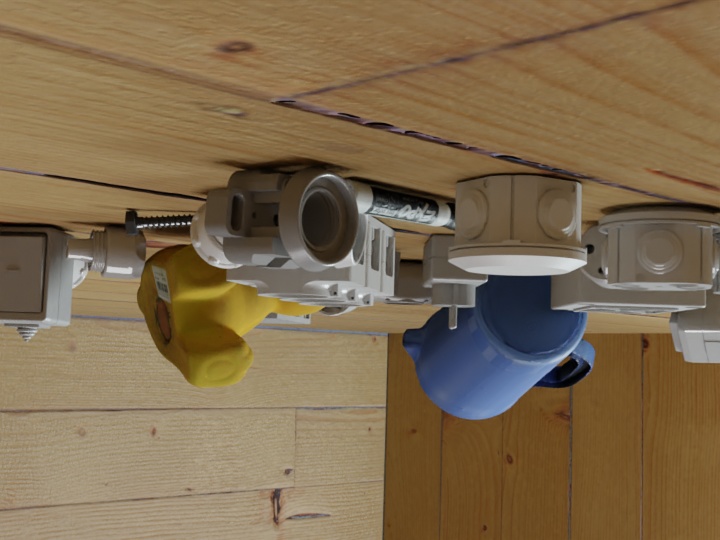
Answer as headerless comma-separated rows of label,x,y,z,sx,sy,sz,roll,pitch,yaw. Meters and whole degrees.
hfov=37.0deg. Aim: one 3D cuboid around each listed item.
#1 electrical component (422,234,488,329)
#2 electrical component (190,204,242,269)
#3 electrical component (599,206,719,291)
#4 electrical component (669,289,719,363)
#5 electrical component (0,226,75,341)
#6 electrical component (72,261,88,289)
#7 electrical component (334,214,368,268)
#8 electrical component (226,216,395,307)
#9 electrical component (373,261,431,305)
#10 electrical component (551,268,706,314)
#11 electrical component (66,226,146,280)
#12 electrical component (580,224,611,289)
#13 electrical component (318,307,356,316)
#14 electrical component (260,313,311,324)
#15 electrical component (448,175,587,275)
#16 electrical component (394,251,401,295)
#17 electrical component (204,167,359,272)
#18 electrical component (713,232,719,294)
electrical component,0.080,0.013,0.918,0.047,0.075,0.083,2,175,-1
electrical component,-0.080,-0.029,0.688,0.048,0.048,0.062,4,168,-22
electrical component,0.201,-0.013,0.721,0.080,0.051,0.080,2,175,0
electrical component,0.320,0.030,0.984,0.061,0.096,0.061,-1,145,24
electrical component,-0.284,0.012,0.913,0.062,0.096,0.061,1,174,7
electrical component,-0.280,-0.009,0.981,0.048,0.048,0.062,1,168,12
electrical component,-0.026,-0.027,0.680,0.055,0.048,0.066,8,176,12
electrical component,-0.032,-0.008,0.802,0.089,0.061,0.150,0,175,14
electrical component,0.043,0.015,1.134,0.077,0.044,0.079,2,175,-9
electrical component,0.226,0.007,0.917,0.109,0.056,0.108,2,175,-2
electrical component,-0.210,-0.015,0.886,0.062,0.043,0.043,5,174,-22
electrical component,0.186,-0.010,0.800,0.045,0.045,0.055,0,174,19
electrical component,-0.026,0.024,1.212,0.055,0.055,0.047,0,179,16
electrical component,-0.116,0.028,1.236,0.089,0.061,0.150,1,175,11
electrical component,0.092,-0.025,0.630,0.080,0.051,0.080,2,175,0
electrical component,0.000,0.000,1.003,0.064,0.042,0.081,4,176,22
electrical component,-0.038,-0.028,0.602,0.057,0.058,0.078,1,175,40
electrical component,0.286,-0.008,0.755,0.080,0.051,0.080,2,175,0
